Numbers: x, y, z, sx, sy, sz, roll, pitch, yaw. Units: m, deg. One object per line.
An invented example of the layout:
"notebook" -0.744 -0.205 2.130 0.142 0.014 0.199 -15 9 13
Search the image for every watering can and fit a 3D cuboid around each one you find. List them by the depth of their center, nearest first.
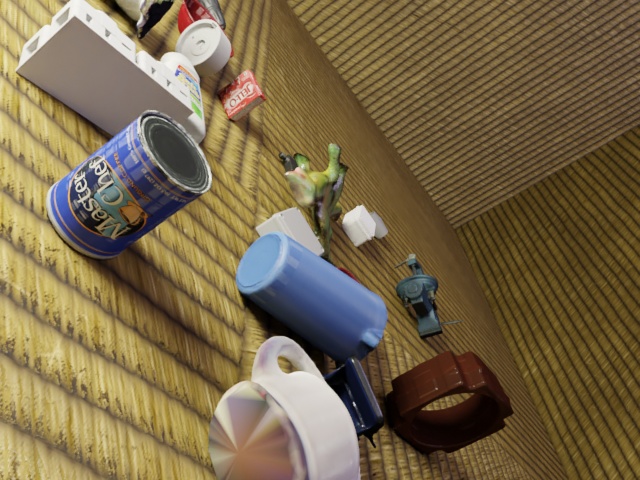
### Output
"watering can" -0.006 0.271 0.579 0.223 0.103 0.353 19 42 -60

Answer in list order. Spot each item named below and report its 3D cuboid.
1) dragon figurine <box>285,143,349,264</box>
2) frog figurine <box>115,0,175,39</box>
"dragon figurine" 0.004 -0.058 1.151 0.402 0.122 0.248 61 29 -58
"frog figurine" -0.337 -0.457 0.897 0.159 0.124 0.137 46 -13 -8
